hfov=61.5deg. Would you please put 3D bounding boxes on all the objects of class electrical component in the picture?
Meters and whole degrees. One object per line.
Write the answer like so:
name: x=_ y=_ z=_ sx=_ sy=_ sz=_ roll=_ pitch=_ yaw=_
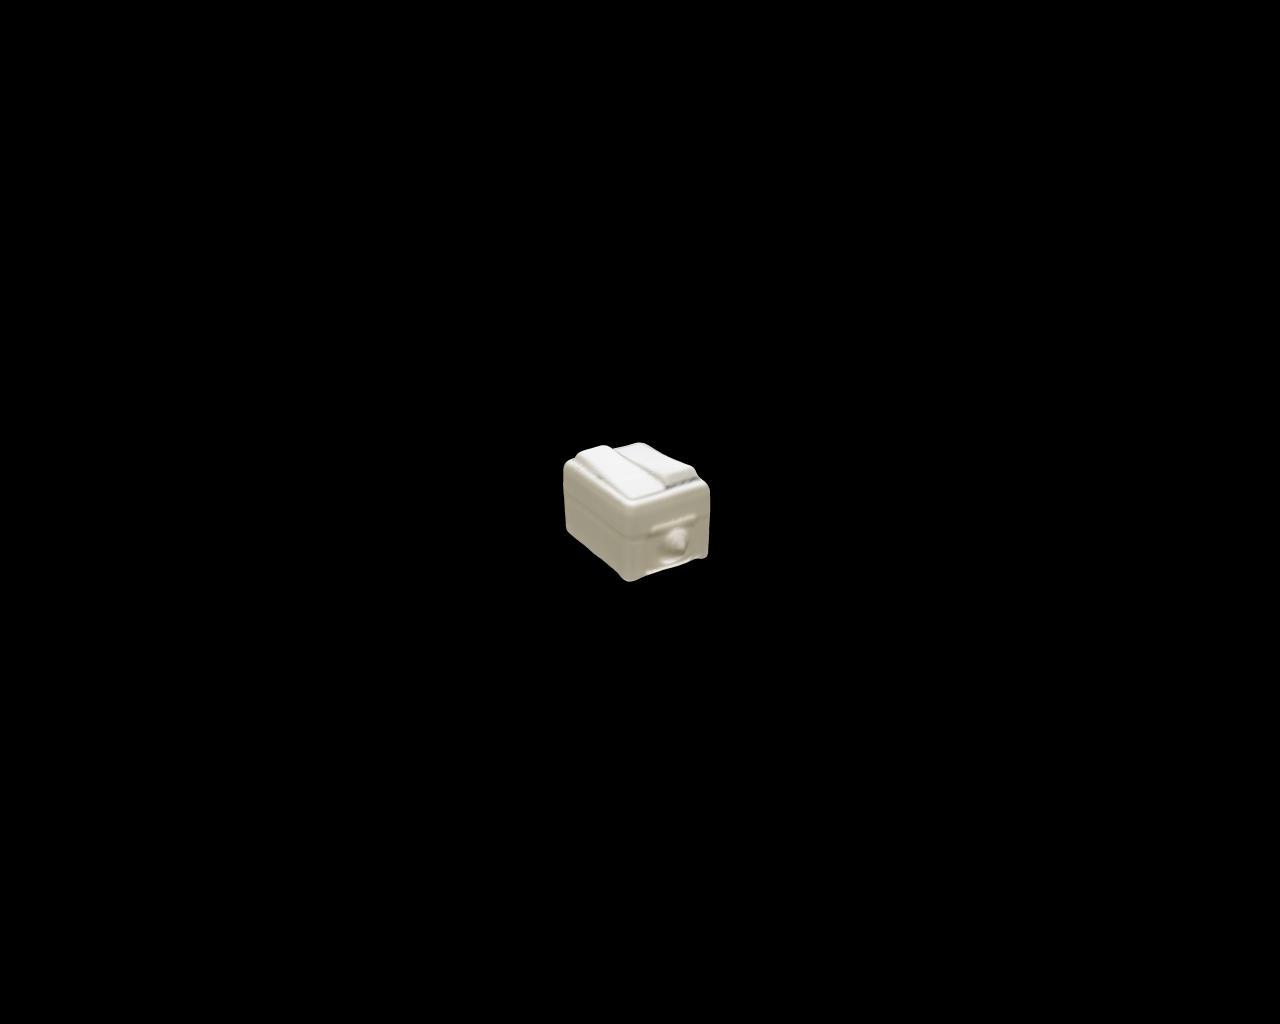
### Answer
electrical component: x=0.001 y=-0.003 z=0.650 sx=0.062 sy=0.061 sz=0.096 roll=-16 pitch=31 yaw=-28
